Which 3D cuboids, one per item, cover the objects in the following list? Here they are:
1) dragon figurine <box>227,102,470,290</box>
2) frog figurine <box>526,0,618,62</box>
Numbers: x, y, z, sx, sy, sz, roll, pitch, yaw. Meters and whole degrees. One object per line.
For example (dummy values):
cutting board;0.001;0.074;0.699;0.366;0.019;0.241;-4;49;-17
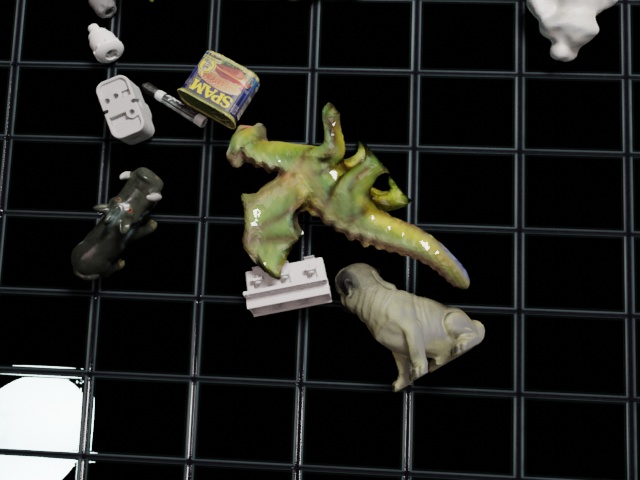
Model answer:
dragon figurine;0.002;-0.038;0.756;0.242;0.121;0.415;-36;73;3
frog figurine;0.393;-0.364;0.797;0.137;0.125;0.156;-13;122;-7
